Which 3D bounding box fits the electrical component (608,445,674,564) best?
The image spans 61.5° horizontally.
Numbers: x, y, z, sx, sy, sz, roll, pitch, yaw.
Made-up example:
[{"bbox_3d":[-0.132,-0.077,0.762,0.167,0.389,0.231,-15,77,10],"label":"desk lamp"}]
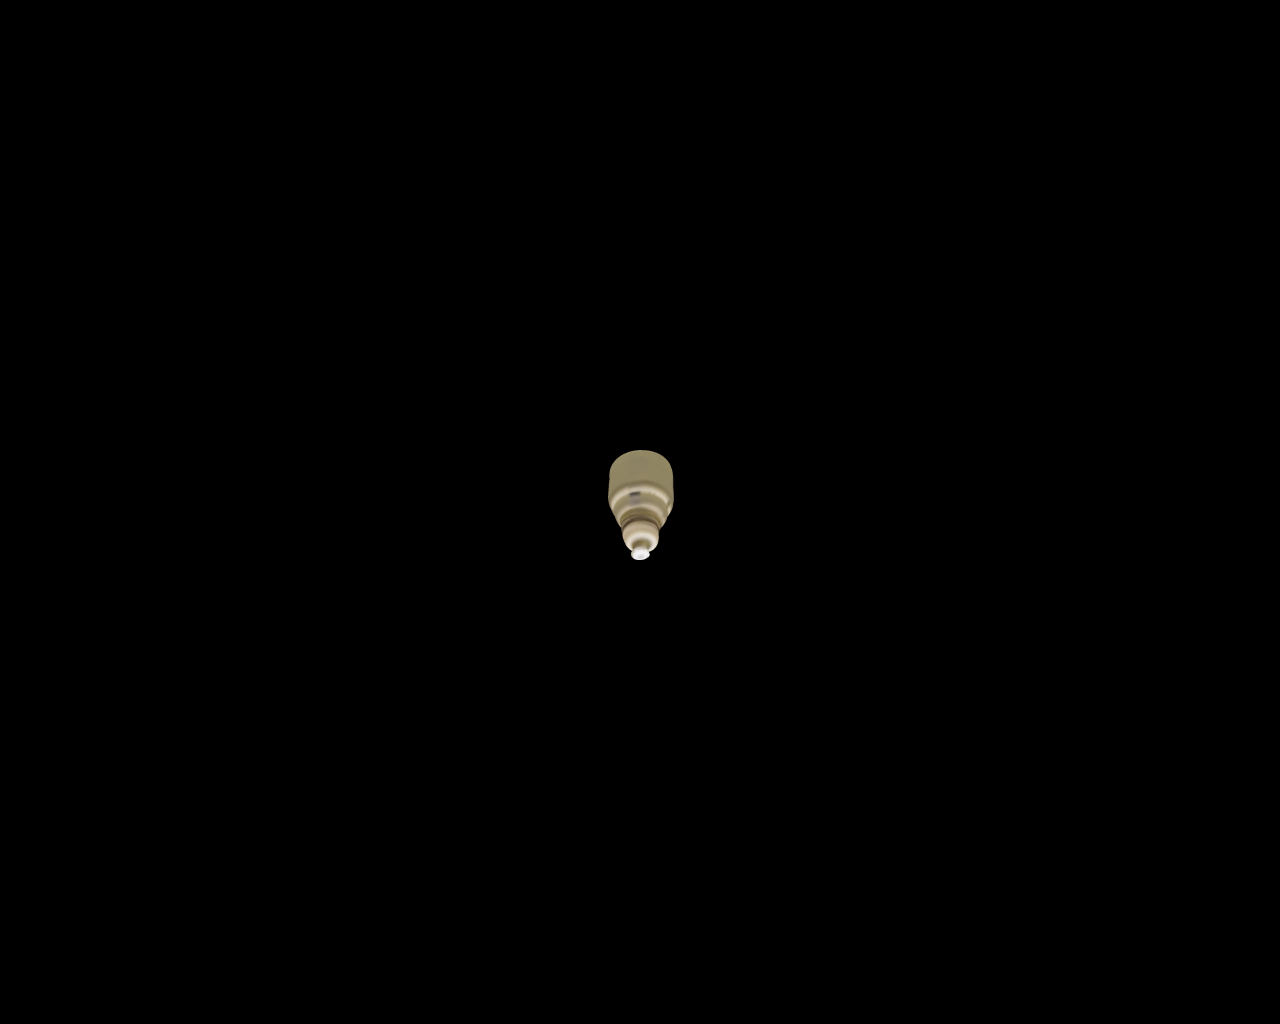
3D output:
[{"bbox_3d":[0.001,-0.003,0.650,0.040,0.078,0.040,0,-42,0],"label":"electrical component"}]
